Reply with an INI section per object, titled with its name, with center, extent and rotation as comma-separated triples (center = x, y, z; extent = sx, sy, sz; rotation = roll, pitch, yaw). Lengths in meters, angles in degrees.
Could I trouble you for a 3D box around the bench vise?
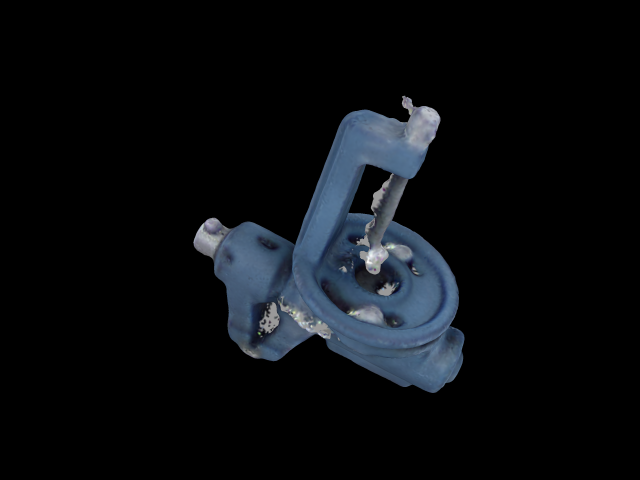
[bench vise]
center = 0.003, 0.009, 0.391
extent = 0.207, 0.220, 0.121
rotation = 2, 38, 3
